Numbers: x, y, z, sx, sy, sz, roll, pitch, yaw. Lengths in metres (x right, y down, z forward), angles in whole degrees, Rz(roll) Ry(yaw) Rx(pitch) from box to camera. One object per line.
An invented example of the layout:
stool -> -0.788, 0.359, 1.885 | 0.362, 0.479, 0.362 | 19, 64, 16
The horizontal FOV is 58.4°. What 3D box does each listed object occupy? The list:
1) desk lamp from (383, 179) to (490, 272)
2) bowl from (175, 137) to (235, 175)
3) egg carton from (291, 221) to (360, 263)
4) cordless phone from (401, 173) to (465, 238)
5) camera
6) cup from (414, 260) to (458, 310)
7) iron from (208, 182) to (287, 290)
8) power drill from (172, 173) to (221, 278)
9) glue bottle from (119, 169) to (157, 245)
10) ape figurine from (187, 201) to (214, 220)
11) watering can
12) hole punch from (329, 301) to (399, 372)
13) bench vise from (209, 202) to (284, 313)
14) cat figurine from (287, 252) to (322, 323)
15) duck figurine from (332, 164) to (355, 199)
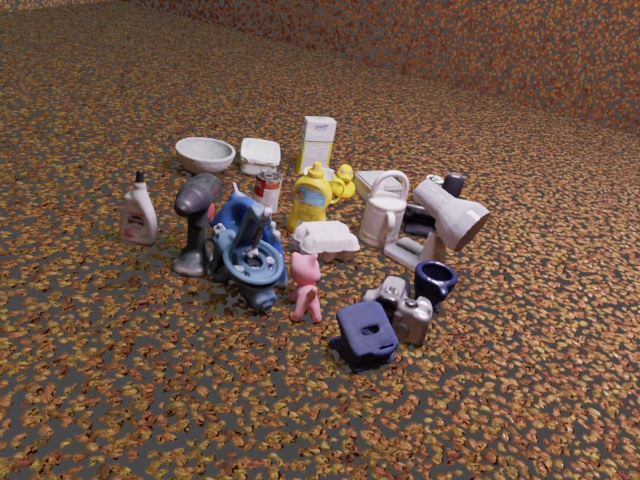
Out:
desk lamp -> 0.271, -0.023, 1.338 | 0.202, 0.213, 0.118 | 30, 35, 30
bowl -> -0.325, -0.226, 1.617 | 0.167, 0.075, 0.167 | 9, 30, -5
egg carton -> 0.012, 0.005, 1.344 | 0.151, 0.069, 0.107 | -4, 33, -25
cordless phone -> 0.297, -0.101, 1.511 | 0.147, 0.185, 0.094 | 11, 30, -1
camera -> 0.160, 0.123, 1.161 | 0.143, 0.101, 0.137 | 18, 30, 11
cup -> 0.240, 0.112, 1.215 | 0.092, 0.095, 0.117 | 6, 30, -10
iron -> -0.139, -0.016, 1.253 | 0.119, 0.141, 0.257 | -14, 39, -37
power drill -> -0.255, -0.034, 1.175 | 0.075, 0.208, 0.229 | 10, 30, -2
glue bottle -> -0.389, -0.072, 1.229 | 0.078, 0.173, 0.037 | 8, 30, -5
ape figurine -> -0.292, -0.094, 1.382 | 0.076, 0.092, 0.077 | 6, 30, -10
watering can -> 0.160, -0.089, 1.432 | 0.101, 0.194, 0.172 | -7, 35, -29
hole punch -> 0.087, 0.175, 1.055 | 0.109, 0.091, 0.100 | -9, 36, -32
bench vise -> -0.156, 0.011, 1.121 | 0.206, 0.220, 0.122 | 26, 33, 24
cat figurine -> -0.027, 0.083, 1.146 | 0.067, 0.118, 0.127 | 3, 31, -15
duck figurine -> 0.069, -0.179, 1.665 | 0.077, 0.086, 0.104 | 8, 30, -7
